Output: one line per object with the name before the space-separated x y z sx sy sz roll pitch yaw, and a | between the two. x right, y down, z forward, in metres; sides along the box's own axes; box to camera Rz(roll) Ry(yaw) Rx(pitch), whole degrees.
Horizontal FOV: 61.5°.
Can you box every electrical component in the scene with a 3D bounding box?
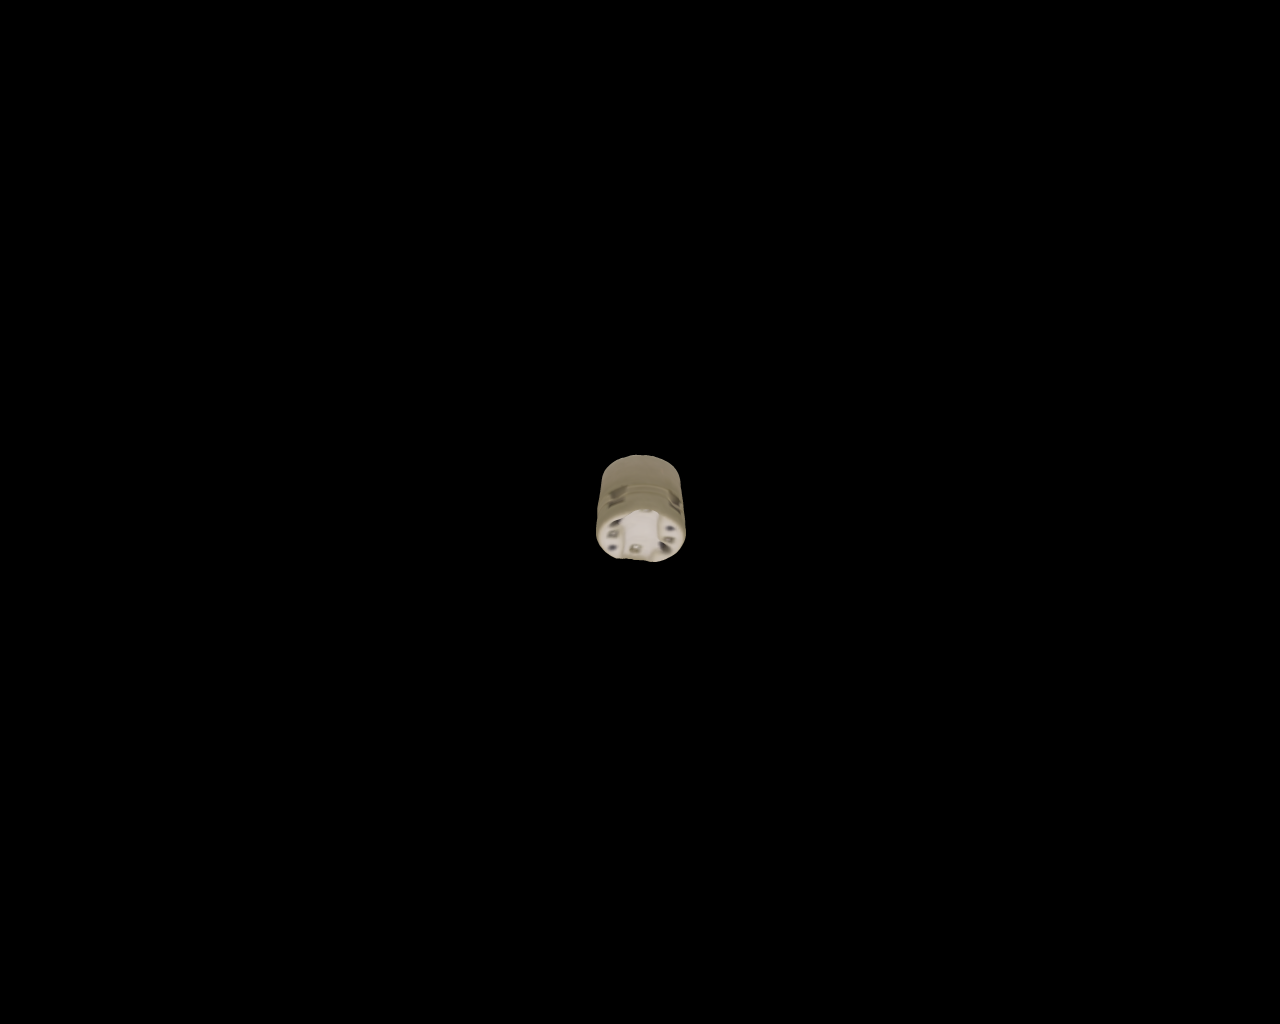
electrical component | 0.001 -0.003 0.650 0.055 0.047 0.055 0 -37 0
